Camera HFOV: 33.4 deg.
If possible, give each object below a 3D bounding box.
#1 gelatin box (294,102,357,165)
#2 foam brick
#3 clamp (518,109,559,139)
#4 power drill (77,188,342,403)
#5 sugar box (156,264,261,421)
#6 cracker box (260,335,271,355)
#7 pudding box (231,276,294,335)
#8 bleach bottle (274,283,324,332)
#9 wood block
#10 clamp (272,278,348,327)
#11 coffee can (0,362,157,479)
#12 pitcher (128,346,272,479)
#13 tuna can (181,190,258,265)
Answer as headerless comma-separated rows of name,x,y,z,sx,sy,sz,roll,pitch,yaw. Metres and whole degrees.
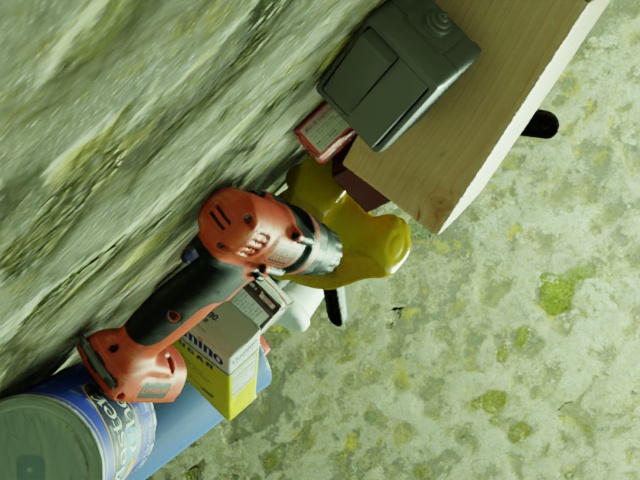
gelatin box,0.023,-0.098,0.814,0.089,0.030,0.073,-44,178,2
foam brick,0.045,-0.073,0.871,0.051,0.053,0.078,-26,-142,28
clamp,0.114,-0.108,0.960,0.120,0.172,0.039,-20,120,-35
power drill,-0.078,0.043,0.804,0.188,0.057,0.184,-45,156,11
sugar box,-0.101,0.096,0.970,0.048,0.093,0.176,-43,163,-19
cracker box,-0.189,0.185,1.371,0.164,0.072,0.213,-22,-167,37
pudding box,-0.071,0.043,1.005,0.039,0.090,0.113,-45,177,2
bleach bottle,0.008,-0.007,1.317,0.103,0.068,0.250,13,-123,46
wood block,0.110,-0.117,0.734,0.090,0.091,0.206,-41,164,-48
clamp,-0.008,0.001,1.150,0.164,0.036,0.210,-2,112,-47
coffee can,-0.187,0.151,0.783,0.103,0.103,0.140,-44,178,7
pitcher,-0.180,0.164,1.107,0.242,0.149,0.145,-39,-169,-27
tuna can,-0.073,-0.001,0.878,0.086,0.034,0.086,-44,178,-3
